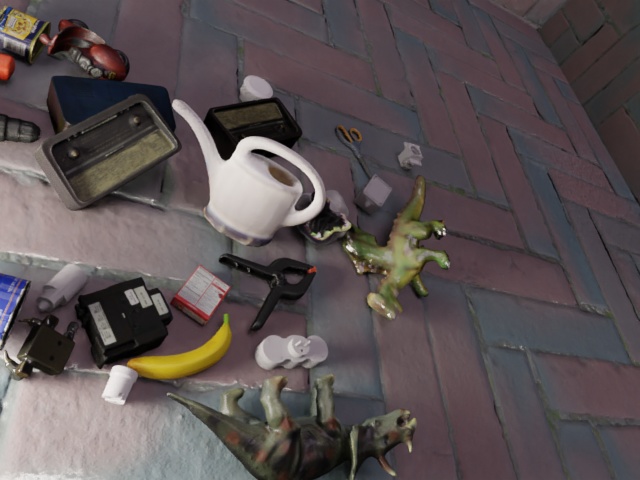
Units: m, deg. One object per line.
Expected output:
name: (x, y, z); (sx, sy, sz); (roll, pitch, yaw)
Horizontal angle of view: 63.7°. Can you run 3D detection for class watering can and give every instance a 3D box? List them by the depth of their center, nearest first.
watering can: (-0.161, -0.117, 1.022); (0.346, 0.221, 0.106); (28, 25, -13)

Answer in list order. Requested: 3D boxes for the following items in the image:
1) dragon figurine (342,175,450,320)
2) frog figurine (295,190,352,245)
dragon figurine: (0.171, 0.001, 1.238); (0.242, 0.120, 0.419); (9, 58, -20)
frog figurine: (0.004, -0.060, 1.197); (0.137, 0.122, 0.161); (25, 10, -8)
